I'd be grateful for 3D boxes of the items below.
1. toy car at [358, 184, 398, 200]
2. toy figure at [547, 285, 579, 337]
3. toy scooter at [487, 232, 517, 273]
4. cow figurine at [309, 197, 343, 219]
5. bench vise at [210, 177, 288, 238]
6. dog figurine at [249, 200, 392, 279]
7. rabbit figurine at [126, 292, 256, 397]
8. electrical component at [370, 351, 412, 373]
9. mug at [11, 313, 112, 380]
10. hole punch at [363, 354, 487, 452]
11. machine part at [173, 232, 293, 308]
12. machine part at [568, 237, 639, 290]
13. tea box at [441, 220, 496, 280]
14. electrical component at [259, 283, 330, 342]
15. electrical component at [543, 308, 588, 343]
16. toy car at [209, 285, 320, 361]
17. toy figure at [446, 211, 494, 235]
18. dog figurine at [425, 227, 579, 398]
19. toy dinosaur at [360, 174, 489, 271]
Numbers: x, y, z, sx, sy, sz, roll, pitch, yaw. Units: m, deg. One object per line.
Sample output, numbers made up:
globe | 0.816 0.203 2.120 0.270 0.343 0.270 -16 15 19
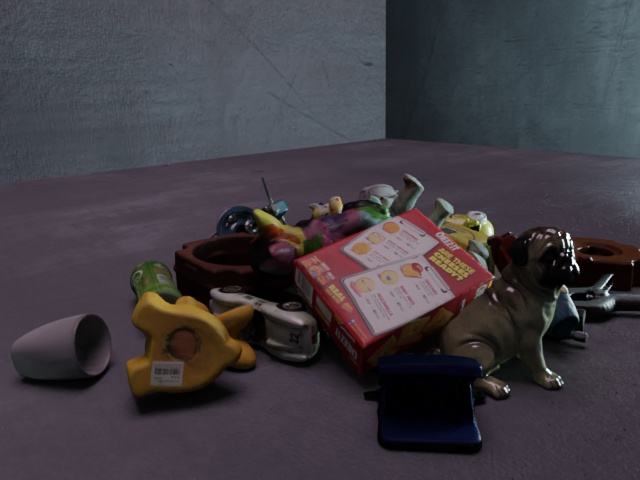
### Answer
toy car | 0.125 -0.068 1.142 0.109 0.102 0.162 -6 6 -12
toy figure | 0.310 0.066 0.763 0.064 0.057 0.155 -36 36 16
toy scooter | 0.349 0.035 0.904 0.184 0.075 0.135 -22 69 -43
cow figurine | 0.005 -0.033 1.145 0.098 0.167 0.068 -10 60 -7
bench vise | -0.128 -0.032 1.128 0.223 0.129 0.240 -24 -6 -36
dog figurine | -0.002 -0.002 0.815 0.191 0.108 0.219 -37 -30 24
rabbit figurine | -0.165 0.122 0.698 0.162 0.121 0.173 -4 -3 -16
electrical component | 0.073 0.152 0.714 0.094 0.021 0.063 13 22 38
mug | -0.341 0.138 0.712 0.107 0.080 0.110 -9 21 8
hole punch | 0.115 0.157 0.583 0.142 0.092 0.116 -4 12 7
machine part | -0.136 0.056 0.944 0.201 0.087 0.201 -15 22 -40
machine part | 0.510 0.039 0.998 0.179 0.056 0.179 0 16 0
tea box | 0.246 0.026 0.998 0.068 0.098 0.170 -9 19 -21
electrical component | -0.032 0.104 0.805 0.119 0.074 0.048 3 15 30
electrical component | 0.336 0.116 0.781 0.102 0.045 0.078 4 45 30
toy car | -0.087 0.116 0.763 0.202 0.073 0.056 10 20 35
toy figure | 0.285 -0.016 1.174 0.180 0.089 0.082 -7 28 15
dog figurine | 0.217 0.077 0.658 0.172 0.190 0.121 -7 17 -12
toy dinosaur | 0.160 0.037 0.886 0.131 0.192 0.405 20 32 -39
